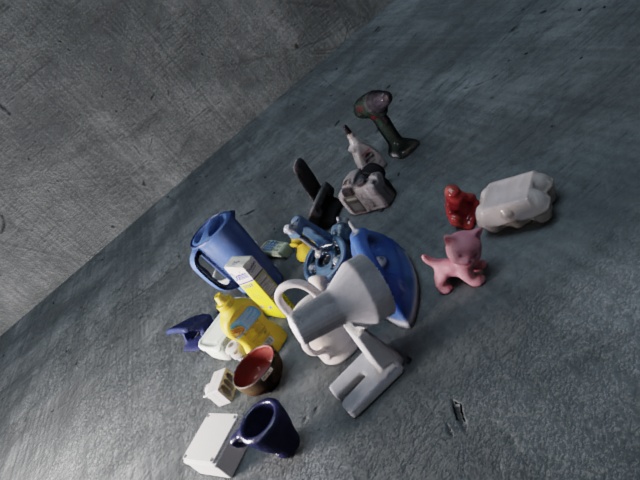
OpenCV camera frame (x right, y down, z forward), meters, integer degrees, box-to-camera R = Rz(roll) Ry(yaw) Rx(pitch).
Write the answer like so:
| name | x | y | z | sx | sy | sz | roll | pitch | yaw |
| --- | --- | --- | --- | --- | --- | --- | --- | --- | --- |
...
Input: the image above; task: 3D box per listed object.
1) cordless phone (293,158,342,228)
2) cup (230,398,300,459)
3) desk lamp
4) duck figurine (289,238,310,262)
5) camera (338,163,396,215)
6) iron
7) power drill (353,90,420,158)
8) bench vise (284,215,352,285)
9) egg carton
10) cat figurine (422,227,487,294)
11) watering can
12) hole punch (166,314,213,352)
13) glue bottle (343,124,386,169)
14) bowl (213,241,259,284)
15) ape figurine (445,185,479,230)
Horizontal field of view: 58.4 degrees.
| name | x | y | z | sx | sy | sz | roll | pitch | yaw |
| --- | --- | --- | --- | --- | --- | --- | --- | --- | --- |
| cordless phone | -0.030 | -0.126 | 1.594 | 0.094 | 0.185 | 0.147 | -23 | 30 | 32 |
| cup | -0.091 | 0.350 | 1.015 | 0.117 | 0.095 | 0.091 | -36 | 26 | 10 |
| desk lamp | 0.056 | 0.158 | 0.984 | 0.203 | 0.214 | 0.117 | -44 | 26 | -7 |
| duck figurine | -0.047 | -0.004 | 1.537 | 0.077 | 0.086 | 0.105 | -16 | 35 | 41 |
| camera | 0.129 | -0.152 | 1.518 | 0.142 | 0.101 | 0.137 | -11 | 38 | 46 |
| iron | 0.116 | 0.057 | 1.149 | 0.118 | 0.142 | 0.258 | -36 | 26 | 10 |
| power drill | 0.185 | -0.333 | 1.606 | 0.076 | 0.209 | 0.229 | -44 | 26 | -8 |
| bench vise | 0.002 | 0.010 | 1.290 | 0.121 | 0.220 | 0.207 | -29 | 28 | 22 |
| egg carton | 0.370 | -0.070 | 1.091 | 0.150 | 0.069 | 0.107 | -16 | 35 | 41 |
| cat figurine | 0.247 | 0.029 | 1.043 | 0.127 | 0.118 | 0.067 | -21 | 32 | 35 |
| watering can | -0.012 | 0.143 | 1.125 | 0.101 | 0.194 | 0.172 | -35 | 26 | 11 |
| hole punch | -0.345 | 0.238 | 1.549 | 0.108 | 0.091 | 0.101 | -14 | 36 | 43 |
| glue bottle | 0.116 | -0.256 | 1.619 | 0.078 | 0.173 | 0.037 | -48 | 27 | -16 |
| bowl | -0.223 | 0.083 | 1.652 | 0.167 | 0.075 | 0.167 | -31 | 27 | 18 |
| ape figurine | 0.287 | -0.075 | 1.186 | 0.078 | 0.092 | 0.076 | -39 | 25 | 2 |
